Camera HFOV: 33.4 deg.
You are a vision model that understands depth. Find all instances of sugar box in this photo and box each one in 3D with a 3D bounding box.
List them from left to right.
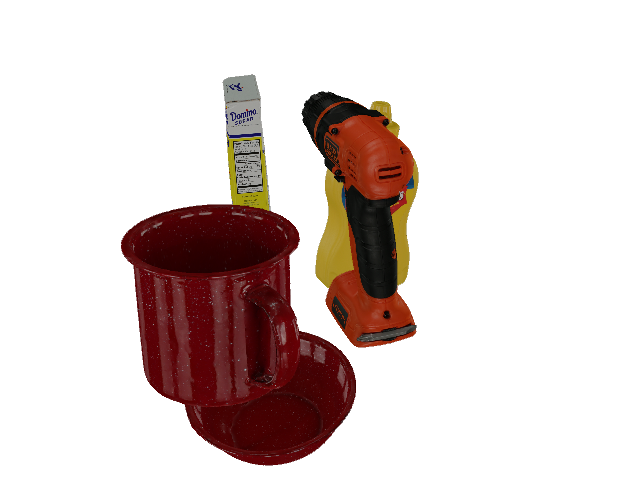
[{"bbox_3d":[-0.087,-0.097,1.258,0.048,0.176,0.093,-8,26,-4],"label":"sugar box"}]

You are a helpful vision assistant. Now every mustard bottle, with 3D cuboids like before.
[{"bbox_3d":[0.051,-0.046,1.079,0.096,0.192,0.058,-2,21,-21],"label":"mustard bottle"}]

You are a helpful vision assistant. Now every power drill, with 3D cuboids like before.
[{"bbox_3d":[0.029,-0.021,0.881,0.057,0.188,0.184,-12,24,-11],"label":"power drill"}]

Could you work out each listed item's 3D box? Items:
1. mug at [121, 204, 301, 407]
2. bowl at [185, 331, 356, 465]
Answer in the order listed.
[{"bbox_3d":[-0.049,0.039,0.564,0.093,0.081,0.117,-20,30,-36],"label":"mug"},{"bbox_3d":[-0.044,0.158,1.009,0.162,0.055,0.162,-5,38,3],"label":"bowl"}]
